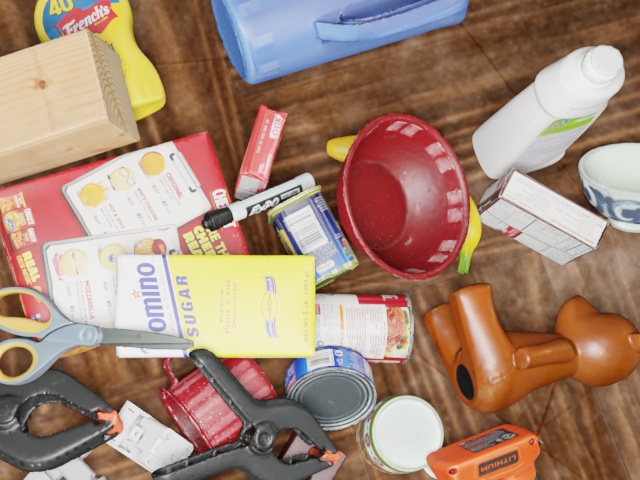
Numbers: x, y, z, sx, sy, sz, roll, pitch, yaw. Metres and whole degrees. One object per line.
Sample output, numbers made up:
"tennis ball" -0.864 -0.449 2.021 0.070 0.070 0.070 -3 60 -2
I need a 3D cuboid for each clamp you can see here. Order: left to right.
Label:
"clamp" -0.282 0.167 0.946 0.210 0.036 0.164 7 62 9
"clamp" -0.064 0.180 0.936 0.171 0.039 0.120 29 84 -22

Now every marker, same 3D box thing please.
"marker" -0.058 -0.036 1.011 0.120 0.020 0.020 -24 82 -27

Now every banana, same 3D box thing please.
"banana" 0.099 -0.054 1.095 0.198 0.037 0.069 42 74 2

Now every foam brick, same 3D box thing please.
"foam brick" -0.018 0.222 1.006 0.053 0.051 0.078 33 74 -1

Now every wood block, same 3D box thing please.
"wood block" -0.286 -0.111 0.987 0.206 0.090 0.091 -16 81 7

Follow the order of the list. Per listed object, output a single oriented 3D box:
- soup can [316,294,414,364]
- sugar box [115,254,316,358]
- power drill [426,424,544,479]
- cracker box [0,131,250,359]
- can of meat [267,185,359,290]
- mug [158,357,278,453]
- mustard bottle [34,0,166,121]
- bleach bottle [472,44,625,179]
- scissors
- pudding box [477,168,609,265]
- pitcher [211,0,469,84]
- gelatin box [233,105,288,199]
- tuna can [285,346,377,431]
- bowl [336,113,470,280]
"soup can" 0.034 0.086 1.037 0.102 0.068 0.068 1 77 -8
"sugar box" -0.093 0.060 0.954 0.176 0.048 0.093 0 84 -5
"power drill" 0.159 0.280 0.996 0.184 0.057 0.187 -18 99 -21
"cracker box" -0.185 0.007 1.019 0.213 0.072 0.164 -17 82 -14
"can of meat" -0.007 0.001 1.032 0.057 0.102 0.084 -28 86 -5
"mug" -0.098 0.141 0.991 0.081 0.093 0.117 -36 94 -20
"mustard bottle" -0.231 -0.207 1.066 0.096 0.058 0.191 -22 81 -8
"bleach bottle" 0.229 -0.128 1.022 0.102 0.251 0.068 -19 81 -13
"scissors" -0.212 0.099 0.927 0.202 0.016 0.096 19 86 19
"pudding box" 0.222 -0.022 1.081 0.113 0.090 0.039 27 75 -2
"pitcher" 0.023 -0.242 1.074 0.242 0.149 0.145 -22 82 -10
"gelatin box" -0.058 -0.082 1.049 0.030 0.089 0.073 17 75 -5
"tuna can" 0.009 0.141 1.012 0.086 0.086 0.034 3 39 -9
"bowl" 0.070 -0.038 1.031 0.161 0.055 0.162 8 77 -37
